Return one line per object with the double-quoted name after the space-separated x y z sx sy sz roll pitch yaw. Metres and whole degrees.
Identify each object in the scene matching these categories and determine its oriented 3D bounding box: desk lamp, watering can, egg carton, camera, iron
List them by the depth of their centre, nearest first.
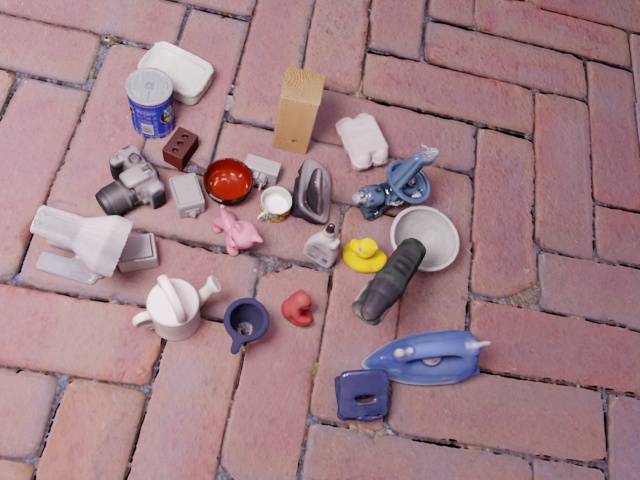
-0.468 0.011 1.128 0.203 0.213 0.118 15 65 -4 "desk lamp"
-0.282 0.122 1.128 0.101 0.194 0.173 40 65 8 "watering can"
0.226 0.242 1.209 0.258 0.141 0.118 -3 67 -13 "iron"
-0.428 -0.124 1.258 0.137 0.100 0.143 -34 77 -22 "camera"
0.107 -0.247 1.438 0.107 0.069 0.150 -18 71 -18 "egg carton"

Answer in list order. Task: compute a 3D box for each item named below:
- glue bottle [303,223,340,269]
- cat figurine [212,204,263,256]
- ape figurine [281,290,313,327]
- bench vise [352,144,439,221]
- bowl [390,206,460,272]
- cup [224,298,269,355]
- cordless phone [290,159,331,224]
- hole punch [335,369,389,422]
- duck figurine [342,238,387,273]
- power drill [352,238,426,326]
0.011 0.004 1.251 0.078 0.173 0.037 33 65 4 "glue bottle"
-0.182 -0.023 1.255 0.067 0.117 0.127 -33 77 -22 "cat figurine"
-0.042 0.140 1.226 0.076 0.092 0.078 12 65 -6 "ape figurine"
0.185 -0.124 1.317 0.208 0.219 0.121 -37 78 -23 "bench vise"
0.238 0.007 1.351 0.167 0.074 0.167 4 66 -10 "bowl"
-0.158 0.187 1.180 0.091 0.095 0.118 20 64 -2 "cup"
-0.007 -0.131 1.300 0.094 0.185 0.147 6 66 -8 "cordless phone"
0.089 0.319 1.175 0.109 0.091 0.101 0 67 -11 "hole punch"
0.108 0.028 1.309 0.104 0.086 0.077 20 64 -2 "duck figurine"
0.136 0.106 1.213 0.075 0.208 0.230 35 65 5 "power drill"
